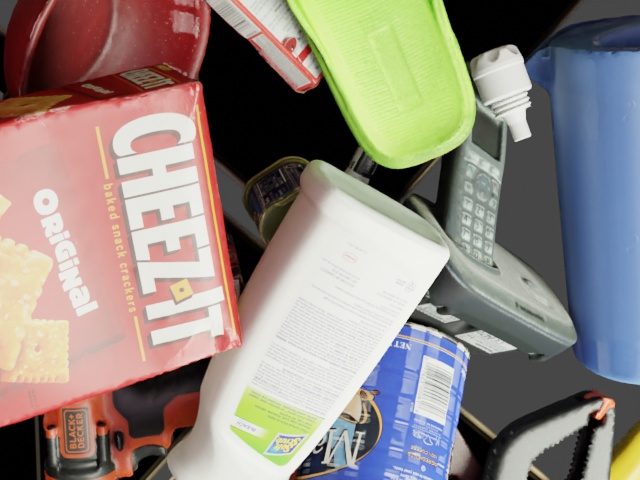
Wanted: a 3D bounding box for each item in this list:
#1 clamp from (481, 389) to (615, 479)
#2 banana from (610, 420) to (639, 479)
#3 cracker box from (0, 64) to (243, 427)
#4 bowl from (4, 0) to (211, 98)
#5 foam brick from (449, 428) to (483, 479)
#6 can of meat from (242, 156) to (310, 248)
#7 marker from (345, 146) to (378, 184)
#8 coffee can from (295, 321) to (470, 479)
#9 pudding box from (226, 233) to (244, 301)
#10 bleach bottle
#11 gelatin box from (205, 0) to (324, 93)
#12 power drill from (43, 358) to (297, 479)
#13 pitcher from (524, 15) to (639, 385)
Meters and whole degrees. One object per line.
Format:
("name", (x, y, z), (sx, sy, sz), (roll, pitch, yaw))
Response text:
("clamp", (0.150, 0.203, 0.770), (0.164, 0.036, 0.210), (43, 89, -11))
("banana", (0.198, 0.199, 0.833), (0.198, 0.037, 0.069), (-25, 110, -2))
("cracker box", (-0.159, 0.009, 0.575), (0.213, 0.072, 0.164), (-17, 114, -22))
("bowl", (-0.139, -0.120, 0.653), (0.055, 0.161, 0.162), (29, 102, 24))
("foam brick", (0.091, 0.171, 0.801), (0.053, 0.051, 0.078), (-33, 108, 1))
("can of meat", (-0.005, 0.001, 0.721), (0.057, 0.084, 0.102), (-33, 108, 1))
("marker", (0.048, -0.086, 0.739), (0.020, 0.020, 0.121), (26, 100, -15))
("coffee can", (0.040, 0.135, 0.723), (0.102, 0.103, 0.140), (19, 66, -14))
("pudding box", (-0.107, 0.031, 0.710), (0.113, 0.090, 0.039), (-10, 108, -6))
("bleach bottle", (-0.028, 0.080, 0.664), (0.102, 0.068, 0.251), (28, 105, -20))
("gelatin box", (-0.018, -0.152, 0.691), (0.089, 0.030, 0.073), (43, 68, -18))
("power drill", (-0.102, 0.147, 0.761), (0.187, 0.057, 0.184), (-3, 106, -8))
("pitcher", (0.235, -0.029, 0.726), (0.144, 0.149, 0.243), (-17, 112, -27))
